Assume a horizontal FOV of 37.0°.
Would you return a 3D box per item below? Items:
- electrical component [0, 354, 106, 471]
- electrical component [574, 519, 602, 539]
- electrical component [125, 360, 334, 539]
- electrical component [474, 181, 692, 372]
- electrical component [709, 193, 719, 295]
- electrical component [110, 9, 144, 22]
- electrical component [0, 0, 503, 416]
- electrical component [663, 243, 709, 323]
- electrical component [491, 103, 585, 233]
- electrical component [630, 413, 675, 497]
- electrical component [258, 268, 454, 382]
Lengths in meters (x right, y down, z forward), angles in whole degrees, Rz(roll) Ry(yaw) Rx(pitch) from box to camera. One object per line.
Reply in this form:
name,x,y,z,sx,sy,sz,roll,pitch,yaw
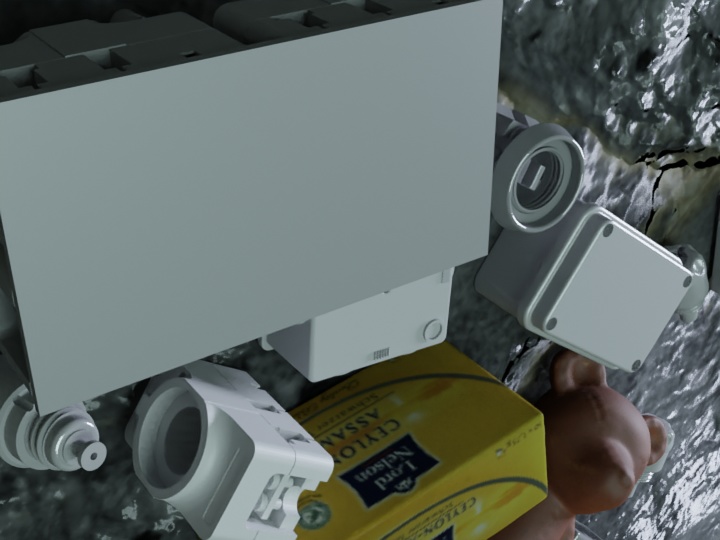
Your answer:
electrical component,-0.133,0.063,0.445,0.040,0.078,0.040,-23,122,-43
electrical component,0.133,0.210,0.751,0.075,0.047,0.083,-53,134,0
electrical component,-0.065,0.081,0.495,0.056,0.089,0.050,21,101,-43
electrical component,0.133,0.006,0.628,0.113,0.057,0.078,24,98,-43
electrical component,0.284,-0.023,0.726,0.062,0.061,0.096,-23,127,-26
electrical component,-0.090,-0.057,0.420,0.058,0.057,0.078,21,100,-43
electrical component,-0.043,-0.037,0.384,0.186,0.060,0.105,-19,125,-29
electrical component,0.213,0.012,0.710,0.035,0.035,0.061,-41,135,-12
electrical component,0.077,-0.053,0.551,0.078,0.057,0.058,15,105,-42
electrical component,0.200,0.135,0.769,0.035,0.035,0.061,-2,118,-37
electrical component,0.000,0.000,0.528,0.100,0.048,0.099,-14,122,-32
